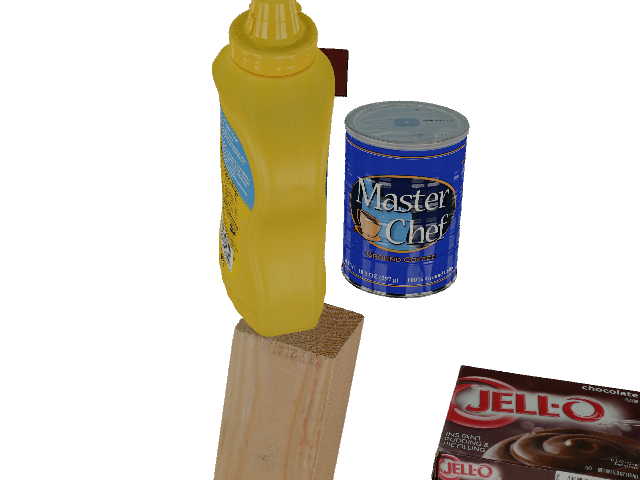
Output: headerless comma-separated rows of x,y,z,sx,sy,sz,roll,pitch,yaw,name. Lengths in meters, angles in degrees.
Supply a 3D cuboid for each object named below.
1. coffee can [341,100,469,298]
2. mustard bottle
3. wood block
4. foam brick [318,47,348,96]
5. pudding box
0.070,-0.036,0.909,0.103,0.140,0.103,1,26,0,coffee can
-0.025,-0.045,0.544,0.058,0.096,0.192,-8,-43,-10,mustard bottle
-0.032,0.160,0.928,0.090,0.206,0.090,15,24,13,wood block
-0.014,-0.183,1.158,0.078,0.051,0.053,0,11,-15,foam brick
0.127,0.116,0.612,0.113,0.039,0.090,9,28,13,pudding box
